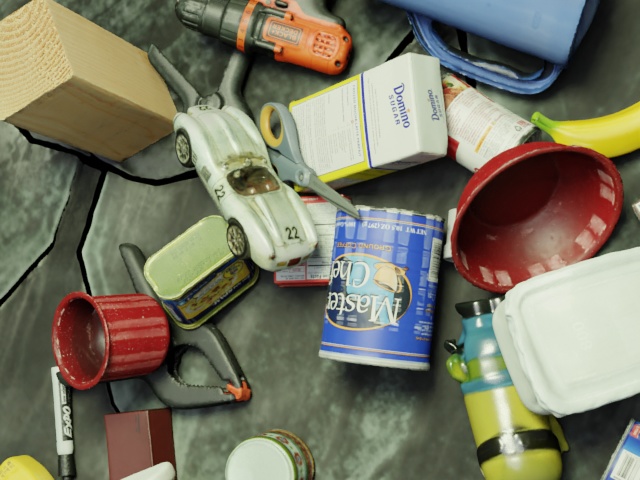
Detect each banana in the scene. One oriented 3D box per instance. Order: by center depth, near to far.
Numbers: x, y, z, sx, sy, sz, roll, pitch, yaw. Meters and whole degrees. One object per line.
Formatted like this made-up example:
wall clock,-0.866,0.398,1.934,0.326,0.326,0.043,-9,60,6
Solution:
banana,0.290,-0.120,0.941,0.198,0.069,0.037,-25,32,8

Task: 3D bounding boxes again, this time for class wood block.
wood block,-0.237,-0.154,1.066,0.090,0.205,0.091,-28,75,15

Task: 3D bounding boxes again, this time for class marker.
marker,-0.273,0.196,1.138,0.020,0.020,0.121,-9,81,20

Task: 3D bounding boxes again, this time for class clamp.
clamp,-0.167,0.121,1.096,0.210,0.036,0.164,33,92,21
clamp,-0.102,-0.145,1.105,0.120,0.039,0.171,-21,81,13

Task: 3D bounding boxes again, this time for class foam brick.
foam brick,-0.182,0.212,1.084,0.053,0.051,0.078,-8,81,18

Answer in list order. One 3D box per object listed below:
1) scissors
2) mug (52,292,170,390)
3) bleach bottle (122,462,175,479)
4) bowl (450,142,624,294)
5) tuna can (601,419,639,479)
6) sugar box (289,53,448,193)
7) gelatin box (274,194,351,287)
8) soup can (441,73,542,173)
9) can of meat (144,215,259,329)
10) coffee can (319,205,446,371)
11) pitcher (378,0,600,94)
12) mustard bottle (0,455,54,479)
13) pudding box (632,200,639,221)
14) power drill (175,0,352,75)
scissors,-0.016,-0.080,1.013,0.202,0.016,0.096,15,104,56
mug,-0.209,0.092,1.045,0.117,0.081,0.093,12,99,42
bleach bottle,-0.134,0.346,1.021,0.103,0.068,0.251,-26,93,22
bowl,0.182,-0.030,0.941,0.162,0.162,0.055,-38,41,13
tuna can,0.260,0.196,0.900,0.034,0.086,0.086,26,93,20
sugar box,0.042,-0.105,1.000,0.177,0.048,0.093,-12,79,47
gelatin box,-0.007,0.001,1.055,0.073,0.030,0.089,-3,82,19
soup can,0.145,-0.101,0.989,0.102,0.068,0.068,35,96,20
can of meat,-0.116,0.031,1.047,0.102,0.084,0.057,-38,68,-8
coffee can,0.058,0.045,0.986,0.103,0.102,0.140,5,85,21
pitcher,0.132,-0.242,0.965,0.243,0.145,0.149,19,81,14
mustard bottle,-0.266,0.311,1.100,0.192,0.058,0.096,30,95,22
pudding box,0.338,-0.006,0.920,0.090,0.039,0.113,-33,71,14
power drill,-0.037,-0.274,1.068,0.184,0.057,0.188,18,92,3
